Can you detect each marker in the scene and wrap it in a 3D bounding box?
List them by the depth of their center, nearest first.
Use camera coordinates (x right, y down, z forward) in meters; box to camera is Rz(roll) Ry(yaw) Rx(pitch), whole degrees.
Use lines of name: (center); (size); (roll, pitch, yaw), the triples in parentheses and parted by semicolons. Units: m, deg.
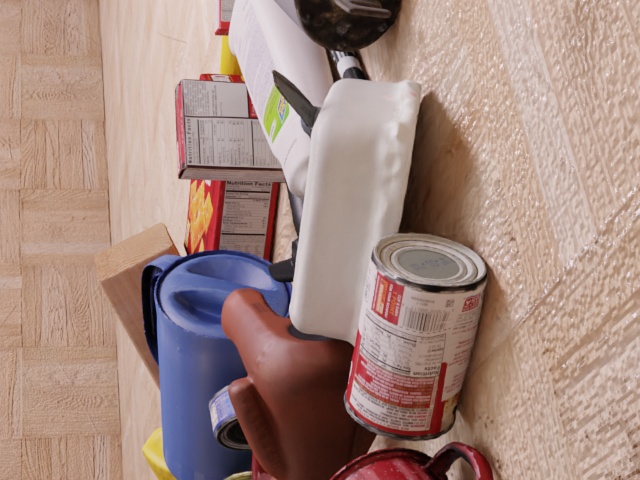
marker: (0.018, -0.147, 0.835); (0.121, 0.020, 0.020); (-107, 23, -46)

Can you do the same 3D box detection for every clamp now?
clamp: (-0.006, 0.001, 0.887); (0.172, 0.039, 0.120); (-141, 48, -62)

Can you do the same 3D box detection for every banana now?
banana: (-0.089, -0.235, 1.191); (0.069, 0.037, 0.198); (-79, -4, -71)

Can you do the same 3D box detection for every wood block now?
wood block: (-0.168, 0.097, 1.214); (0.206, 0.090, 0.091); (65, 174, -23)

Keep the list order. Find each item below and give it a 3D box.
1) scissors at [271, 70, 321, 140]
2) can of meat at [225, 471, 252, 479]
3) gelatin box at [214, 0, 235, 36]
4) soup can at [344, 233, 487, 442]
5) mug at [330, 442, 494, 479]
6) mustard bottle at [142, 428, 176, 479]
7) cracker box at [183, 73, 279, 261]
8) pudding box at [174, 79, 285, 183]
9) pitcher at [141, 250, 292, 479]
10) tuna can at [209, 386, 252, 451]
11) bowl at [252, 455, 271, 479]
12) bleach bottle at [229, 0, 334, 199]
scissors: (-0.005, -0.061, 0.724); (0.201, 0.016, 0.096); (-16, -64, -72)
can of meat: (-0.058, 0.271, 1.045); (0.102, 0.057, 0.084); (130, 134, -68)
gelatin box: (-0.064, -0.241, 1.028); (0.030, 0.073, 0.089); (169, 100, -74)
soup can: (0.055, 0.056, 0.617); (0.068, 0.068, 0.102); (-118, 32, -59)
mug: (0.057, 0.168, 0.600); (0.117, 0.093, 0.082); (-53, 28, 4)
mustard bottle: (-0.137, 0.299, 1.242); (0.058, 0.096, 0.191); (-56, -34, -36)
cracker box: (-0.098, -0.054, 1.154); (0.164, 0.072, 0.214); (-121, 35, -60)
pudding box: (-0.080, -0.102, 1.009); (0.039, 0.113, 0.090); (139, 130, -68)
pitcher: (-0.111, 0.135, 1.089); (0.149, 0.145, 0.243); (-101, 15, -52)
tuna can: (-0.058, 0.162, 0.988); (0.086, 0.086, 0.034); (110, 153, -51)
bowl: (-0.013, 0.217, 0.882); (0.162, 0.055, 0.162); (179, 90, -75)
bleach bottle: (-0.022, -0.117, 0.902); (0.103, 0.068, 0.251); (107, 155, -47)
